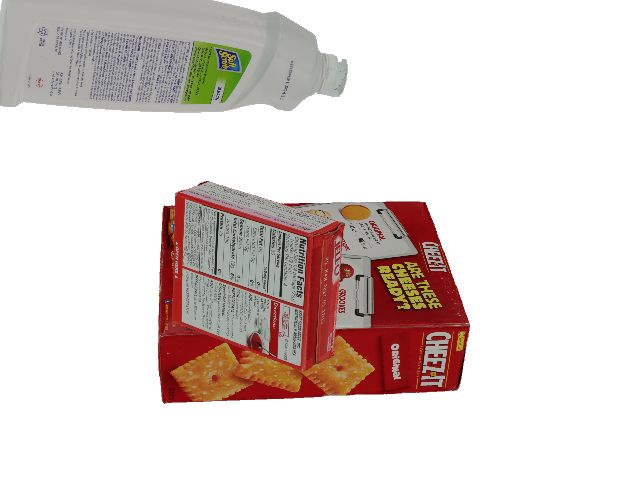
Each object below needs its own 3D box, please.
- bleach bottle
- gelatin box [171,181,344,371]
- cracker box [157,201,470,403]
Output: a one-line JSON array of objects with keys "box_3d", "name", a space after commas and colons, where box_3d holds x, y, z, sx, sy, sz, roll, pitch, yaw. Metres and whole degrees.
[{"box_3d": [-0.106, -0.133, 0.788, 0.250, 0.068, 0.103, 7, -42, -14], "name": "bleach bottle"}, {"box_3d": [-0.032, 0.017, 0.536, 0.089, 0.073, 0.030, 17, 25, 30], "name": "gelatin box"}, {"box_3d": [-0.013, 0.042, 0.800, 0.213, 0.072, 0.164, -1, 34, -7], "name": "cracker box"}]
